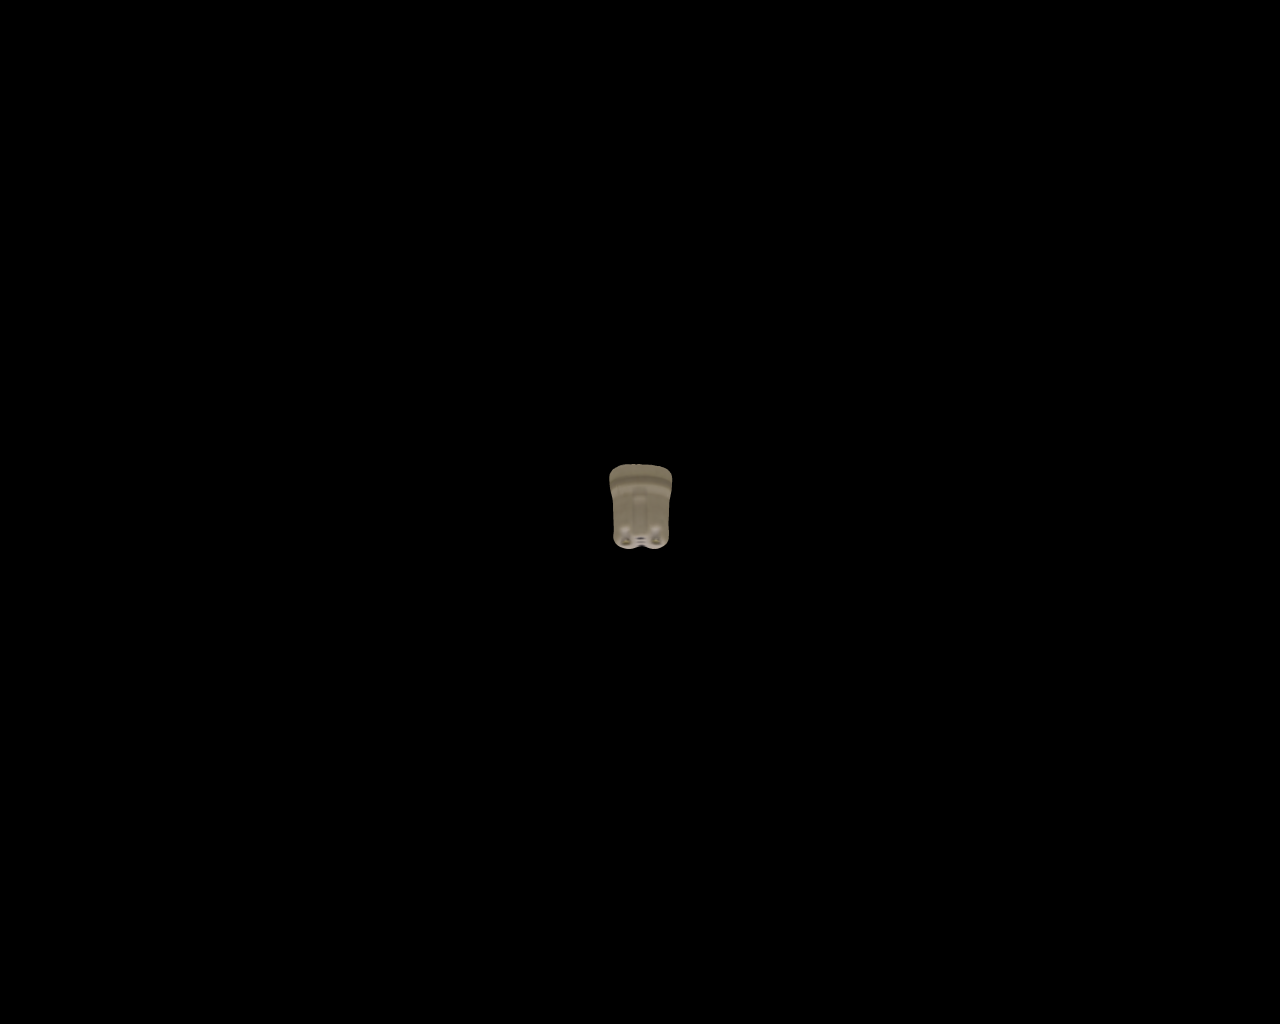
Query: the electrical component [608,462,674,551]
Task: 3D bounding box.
[{"bbox_3d":[0.001,-0.003,0.650,0.040,0.046,0.040,0,-15,0],"label":"electrical component"}]
